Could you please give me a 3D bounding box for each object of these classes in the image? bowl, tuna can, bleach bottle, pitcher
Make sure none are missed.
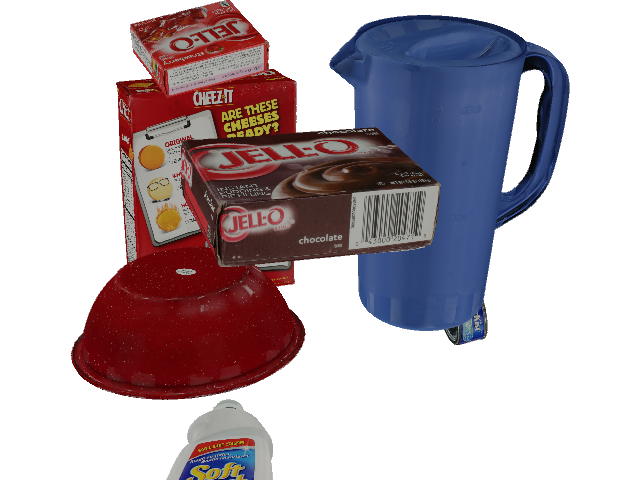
[{"bbox_3d":[-0.092,0.046,0.731,0.162,0.055,0.162,-2,21,1],"label":"bowl"},{"bbox_3d":[0.155,0.073,1.193,0.033,0.086,0.086,-14,2,-8],"label":"tuna can"},{"bbox_3d":[-0.090,0.210,0.873,0.102,0.068,0.251,-1,24,-1],"label":"bleach bottle"},{"bbox_3d":[0.099,-0.053,0.868,0.149,0.243,0.144,21,34,32],"label":"pitcher"}]

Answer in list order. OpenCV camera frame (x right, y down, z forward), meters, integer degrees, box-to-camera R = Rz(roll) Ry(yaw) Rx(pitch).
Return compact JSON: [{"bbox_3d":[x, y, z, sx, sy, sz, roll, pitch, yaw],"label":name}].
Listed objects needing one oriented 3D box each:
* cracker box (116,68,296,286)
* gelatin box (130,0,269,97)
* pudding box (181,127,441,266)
[{"bbox_3d":[-0.110,-0.053,1.047,0.164,0.214,0.072,-8,23,-21],"label":"cracker box"},{"bbox_3d":[-0.094,-0.152,0.835,0.089,0.030,0.073,-19,46,-20],"label":"gelatin box"},{"bbox_3d":[-0.008,-0.025,0.542,0.113,0.039,0.090,-4,26,-18],"label":"pudding box"}]
